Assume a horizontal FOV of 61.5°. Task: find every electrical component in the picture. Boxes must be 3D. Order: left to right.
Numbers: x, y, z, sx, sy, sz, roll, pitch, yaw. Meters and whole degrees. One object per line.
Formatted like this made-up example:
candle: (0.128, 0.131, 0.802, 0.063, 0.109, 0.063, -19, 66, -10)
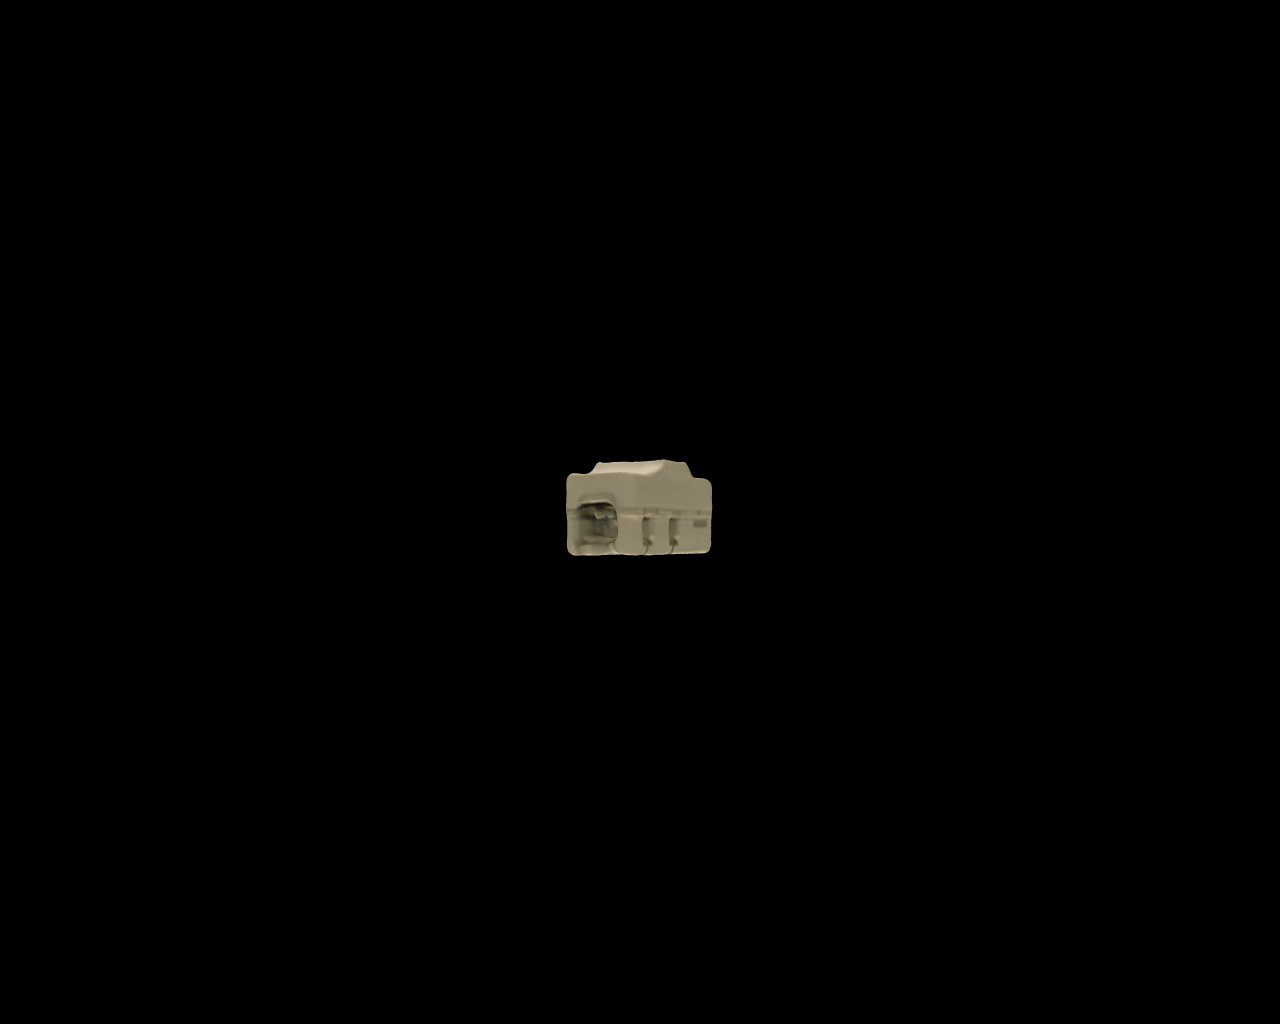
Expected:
electrical component: (0.001, -0.003, 0.650, 0.050, 0.055, 0.089, -2, -3, 36)
